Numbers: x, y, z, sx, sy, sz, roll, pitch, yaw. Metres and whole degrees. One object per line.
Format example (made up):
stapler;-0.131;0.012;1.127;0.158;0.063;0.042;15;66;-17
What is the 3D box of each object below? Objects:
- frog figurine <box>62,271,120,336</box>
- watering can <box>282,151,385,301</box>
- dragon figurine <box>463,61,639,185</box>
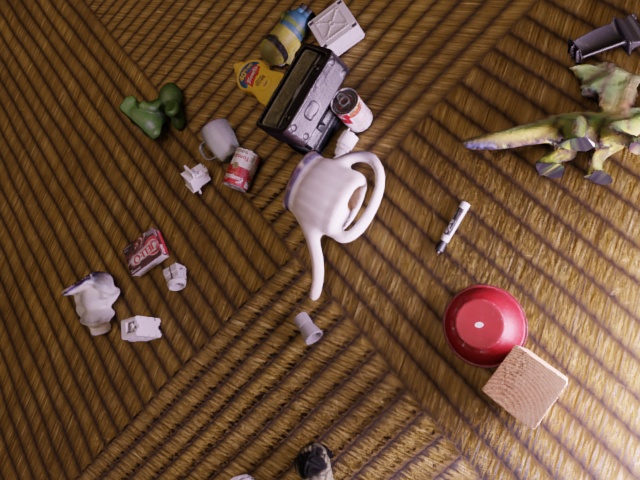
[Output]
frog figurine;-0.605;0.170;1.406;0.137;0.124;0.158;-31;101;7
watering can;0.004;-0.059;1.165;0.226;0.103;0.348;30;89;30
dragon figurine;0.511;-0.247;1.003;0.412;0.120;0.247;16;66;26
